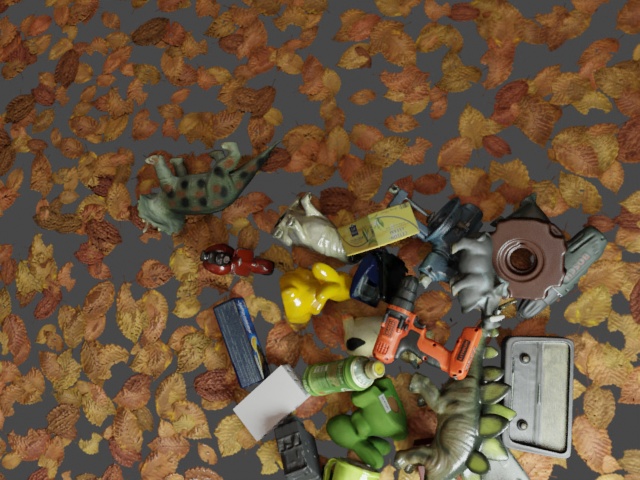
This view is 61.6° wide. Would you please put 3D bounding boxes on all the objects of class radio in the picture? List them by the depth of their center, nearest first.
[{"bbox_3d":[0.432,0.305,1.080,0.131,0.073,0.229,3,81,13],"label":"radio"}]

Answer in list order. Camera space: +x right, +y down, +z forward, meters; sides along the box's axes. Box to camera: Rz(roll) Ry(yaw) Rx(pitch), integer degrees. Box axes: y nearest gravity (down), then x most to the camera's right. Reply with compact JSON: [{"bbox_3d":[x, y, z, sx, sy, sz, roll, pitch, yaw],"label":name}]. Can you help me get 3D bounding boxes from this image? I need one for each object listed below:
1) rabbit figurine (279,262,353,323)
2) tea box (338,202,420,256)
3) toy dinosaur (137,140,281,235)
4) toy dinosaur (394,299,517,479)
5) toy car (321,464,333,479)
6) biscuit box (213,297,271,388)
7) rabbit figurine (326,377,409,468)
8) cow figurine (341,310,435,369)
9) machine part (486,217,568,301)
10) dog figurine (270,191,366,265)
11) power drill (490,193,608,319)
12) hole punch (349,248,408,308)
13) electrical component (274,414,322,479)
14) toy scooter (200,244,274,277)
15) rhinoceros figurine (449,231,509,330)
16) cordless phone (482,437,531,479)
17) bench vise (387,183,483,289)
[{"bbox_3d":[-0.002,0.102,1.188,0.173,0.162,0.122,-7,68,-5],"label":"rabbit figurine"},{"bbox_3d":[0.115,-0.020,1.096,0.098,0.169,0.068,-19,89,-19],"label":"tea box"},{"bbox_3d":[-0.281,-0.123,1.296,0.405,0.131,0.192,-10,93,8],"label":"toy dinosaur"},{"bbox_3d":[0.274,0.330,1.048,0.199,0.105,0.471,8,75,30],"label":"toy dinosaur"},{"bbox_3d":[0.035,0.580,1.149,0.089,0.053,0.202,-41,71,-6],"label":"toy car"},{"bbox_3d":[-0.180,0.234,1.245,0.063,0.059,0.202,-24,78,11],"label":"biscuit box"},{"bbox_3d":[0.098,0.393,1.146,0.170,0.121,0.159,-35,82,25],"label":"rabbit figurine"},{"bbox_3d":[0.148,0.215,1.157,0.195,0.085,0.127,-6,76,11],"label":"cow figurine"},{"bbox_3d":[0.402,0.037,1.068,0.180,0.056,0.179,3,96,25],"label":"machine part"},{"bbox_3d":[-0.004,-0.001,1.230,0.190,0.172,0.121,39,74,-15],"label":"dog figurine"},{"bbox_3d":[0.449,0.022,1.113,0.232,0.086,0.207,-41,71,14],"label":"power drill"},{"bbox_3d":[0.127,0.087,1.161,0.092,0.142,0.116,-10,65,38],"label":"hole punch"},{"bbox_3d":[-0.046,0.446,1.143,0.058,0.114,0.134,-21,49,4],"label":"electrical component"},{"bbox_3d":[-0.204,0.048,1.238,0.184,0.135,0.075,8,86,15],"label":"toy scooter"},{"bbox_3d":[0.308,0.079,1.045,0.112,0.073,0.190,-7,87,8],"label":"rhinoceros figurine"},{"bbox_3d":[0.347,0.471,1.022,0.089,0.184,0.146,-37,76,11],"label":"cordless phone"},{"bbox_3d":[0.229,-0.020,1.142,0.240,0.129,0.223,39,85,-2],"label":"bench vise"}]
